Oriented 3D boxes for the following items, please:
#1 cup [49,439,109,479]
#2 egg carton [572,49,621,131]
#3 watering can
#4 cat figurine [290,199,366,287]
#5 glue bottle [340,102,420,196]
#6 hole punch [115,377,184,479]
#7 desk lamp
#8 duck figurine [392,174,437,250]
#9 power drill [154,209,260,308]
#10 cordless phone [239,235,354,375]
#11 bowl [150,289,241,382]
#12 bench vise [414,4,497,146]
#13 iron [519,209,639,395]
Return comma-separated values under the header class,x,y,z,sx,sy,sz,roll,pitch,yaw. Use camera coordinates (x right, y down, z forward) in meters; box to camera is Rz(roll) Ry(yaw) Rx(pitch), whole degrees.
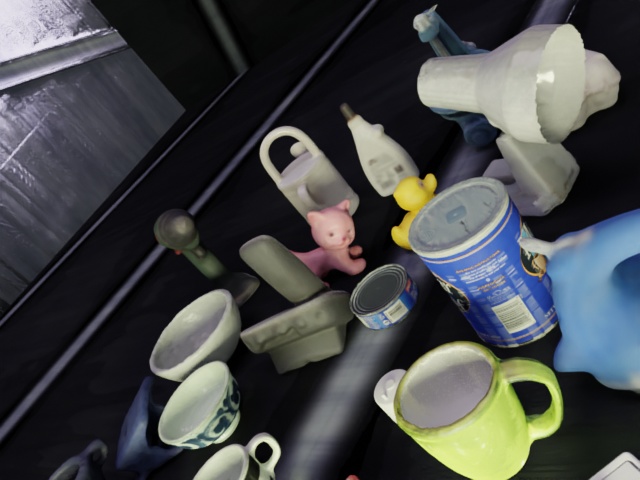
class,x,y,z,sx,sy,sz,roll,pitch,yaw
cup,-0.302,0.336,0.758,0.091,0.095,0.118,-14,36,43
egg carton,0.340,-0.214,0.796,0.107,0.069,0.150,-36,25,8
watering can,-0.028,-0.114,0.997,0.101,0.194,0.172,-41,25,-2
cat figurine,0.008,0.003,0.846,0.127,0.118,0.067,-34,26,14
glue bottle,0.086,-0.152,0.924,0.078,0.173,0.037,-25,29,30
hole punch,-0.249,0.266,0.804,0.101,0.091,0.108,-37,25,7
desk lamp,0.217,-0.132,0.661,0.202,0.214,0.118,1,47,55
duck figurine,0.133,-0.045,0.789,0.104,0.086,0.077,-43,25,-6
power drill,-0.205,0.025,0.998,0.076,0.209,0.228,-48,26,-17
cordless phone,-0.057,0.075,0.739,0.147,0.185,0.094,-29,28,23
bowl,-0.181,0.162,0.900,0.167,0.075,0.167,-32,26,18
bench vise,0.206,-0.274,0.902,0.121,0.220,0.207,-32,26,17
iron,0.282,0.018,0.412,0.257,0.142,0.119,-20,32,37
